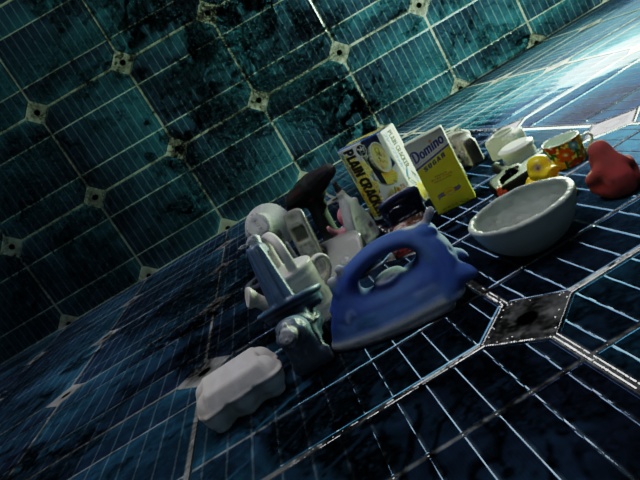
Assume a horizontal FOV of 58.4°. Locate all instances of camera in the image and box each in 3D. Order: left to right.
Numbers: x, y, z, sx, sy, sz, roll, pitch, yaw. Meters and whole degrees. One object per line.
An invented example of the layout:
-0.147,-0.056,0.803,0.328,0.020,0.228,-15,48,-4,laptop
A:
0.348,-0.231,1.548,0.137,0.101,0.143,-31,12,-1,camera

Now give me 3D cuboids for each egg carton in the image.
-0.126,0.232,0.905,0.150,0.069,0.107,-33,13,-9,egg carton

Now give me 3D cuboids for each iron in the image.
0.100,0.062,0.876,0.258,0.141,0.118,-29,13,10,iron

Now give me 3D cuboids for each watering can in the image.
-0.059,0.075,1.077,0.100,0.194,0.173,-16,19,49,watering can

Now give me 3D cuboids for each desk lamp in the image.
-0.100,0.019,1.349,0.118,0.214,0.203,-30,12,4,desk lamp

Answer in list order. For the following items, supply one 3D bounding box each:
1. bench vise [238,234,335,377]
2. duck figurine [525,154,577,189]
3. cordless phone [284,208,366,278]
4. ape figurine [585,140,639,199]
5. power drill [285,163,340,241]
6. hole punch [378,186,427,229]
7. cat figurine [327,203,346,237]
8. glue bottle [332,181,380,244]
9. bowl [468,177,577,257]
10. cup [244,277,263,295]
-0.050,0.092,0.925,0.121,0.220,0.207,-33,13,-11,bench vise
0.389,-0.109,1.000,0.077,0.086,0.104,-32,12,-7,duck figurine
0.011,0.004,1.212,0.147,0.185,0.094,-25,14,24,cordless phone
0.442,-0.113,0.878,0.077,0.092,0.076,-26,13,22,ape figurine
0.008,-0.087,1.524,0.229,0.208,0.076,-15,20,50,power drill
0.189,-0.076,1.329,0.108,0.091,0.101,-29,13,7,hole punch
0.066,-0.040,1.419,0.128,0.118,0.067,-39,15,-33,cat figurine
0.076,-0.066,1.367,0.078,0.173,0.037,-40,16,-36,glue bottle
0.314,-0.024,0.866,0.167,0.075,0.167,-29,12,7,bowl
-0.091,0.113,1.237,0.117,0.095,0.092,-28,13,13,cup
